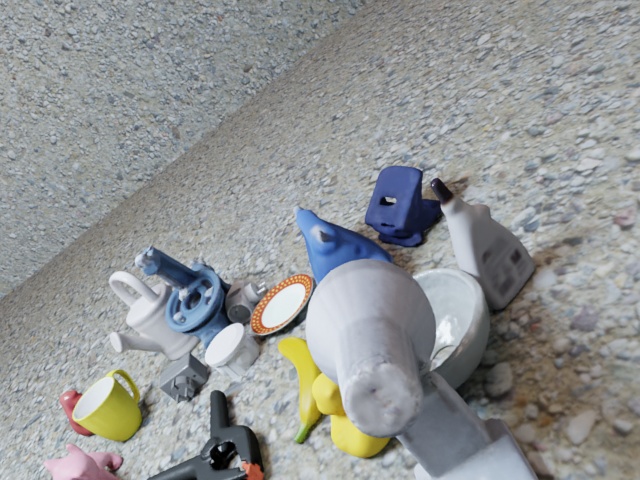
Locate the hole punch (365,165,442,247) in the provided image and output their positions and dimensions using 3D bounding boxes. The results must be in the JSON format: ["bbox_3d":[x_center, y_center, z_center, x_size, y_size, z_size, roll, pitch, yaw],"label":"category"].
[{"bbox_3d":[0.120,-0.052,0.878,0.101,0.091,0.108,-49,26,-16],"label":"hole punch"}]

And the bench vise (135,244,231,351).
[{"bbox_3d":[-0.244,0.084,1.018,0.121,0.220,0.206,-44,25,-7],"label":"bench vise"}]

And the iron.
[{"bbox_3d":[0.008,0.003,0.886,0.118,0.142,0.257,-42,25,-1],"label":"iron"}]

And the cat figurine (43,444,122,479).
[{"bbox_3d":[-0.363,0.353,0.871,0.067,0.118,0.127,-45,25,-9],"label":"cat figurine"}]

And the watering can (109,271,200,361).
[{"bbox_3d":[-0.315,0.135,1.067,0.100,0.194,0.173,-26,29,28],"label":"watering can"}]

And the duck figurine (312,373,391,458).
[{"bbox_3d":[0.028,0.183,0.632,0.077,0.086,0.104,-44,25,-6],"label":"duck figurine"}]

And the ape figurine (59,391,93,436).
[{"bbox_3d":[-0.447,0.318,1.076,0.076,0.092,0.077,-39,25,5],"label":"ape figurine"}]

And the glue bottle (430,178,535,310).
[{"bbox_3d":[0.171,-0.004,0.631,0.078,0.173,0.037,-47,26,-12],"label":"glue bottle"}]

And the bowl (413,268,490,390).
[{"bbox_3d":[0.119,0.115,0.627,0.167,0.075,0.167,-32,26,19],"label":"bowl"}]

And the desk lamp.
[{"bbox_3d":[0.081,0.135,0.484,0.118,0.214,0.203,-37,25,8],"label":"desk lamp"}]
